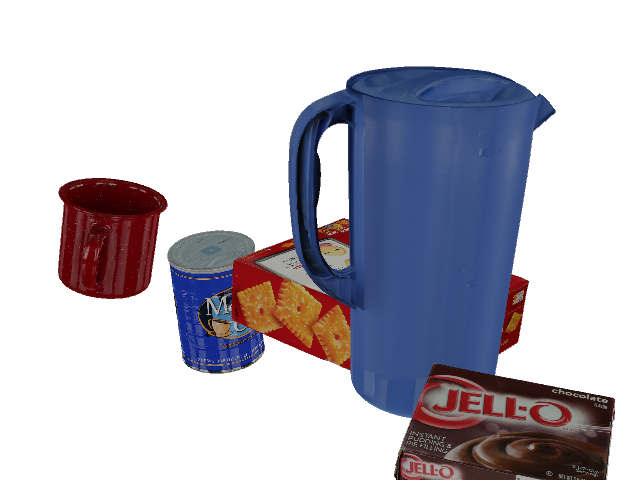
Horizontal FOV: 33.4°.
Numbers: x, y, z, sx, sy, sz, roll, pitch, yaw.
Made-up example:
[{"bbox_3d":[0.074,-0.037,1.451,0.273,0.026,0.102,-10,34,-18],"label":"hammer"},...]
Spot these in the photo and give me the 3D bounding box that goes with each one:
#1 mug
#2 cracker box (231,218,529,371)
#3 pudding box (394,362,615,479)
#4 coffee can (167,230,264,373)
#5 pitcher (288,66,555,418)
[{"bbox_3d":[-0.185,0.003,0.923,0.093,0.081,0.117,10,21,-3],"label":"mug"},{"bbox_3d":[0.051,0.056,0.959,0.214,0.072,0.163,20,26,35],"label":"cracker box"},{"bbox_3d":[0.108,0.117,0.611,0.113,0.039,0.090,11,30,14],"label":"pudding box"},{"bbox_3d":[-0.123,0.072,1.274,0.103,0.140,0.103,-3,26,1],"label":"coffee can"},{"bbox_3d":[0.069,0.001,0.766,0.149,0.243,0.144,13,22,27],"label":"pitcher"}]
